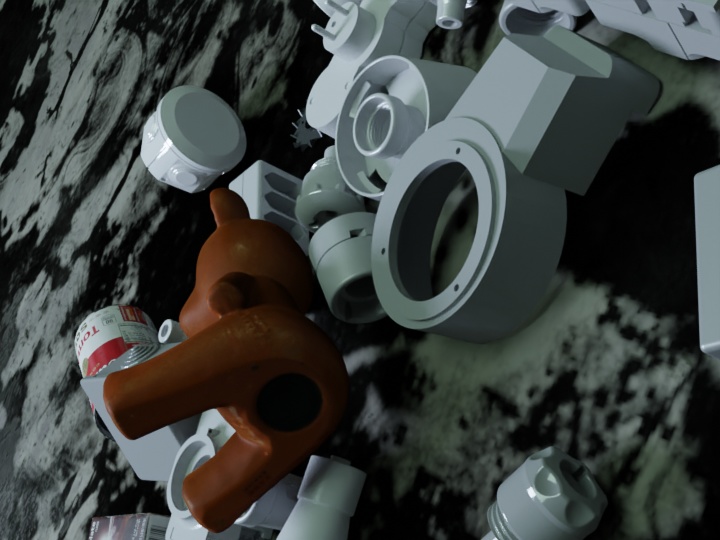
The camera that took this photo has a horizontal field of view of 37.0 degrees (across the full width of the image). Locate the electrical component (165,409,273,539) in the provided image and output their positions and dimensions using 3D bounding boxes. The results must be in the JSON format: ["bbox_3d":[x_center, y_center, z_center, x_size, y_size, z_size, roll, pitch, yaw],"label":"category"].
[{"bbox_3d":[-0.086,0.139,0.695,0.050,0.056,0.089,-1,69,53],"label":"electrical component"}]

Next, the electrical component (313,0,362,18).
[{"bbox_3d":[-0.008,-0.217,0.806,0.047,0.055,0.055,-43,41,24],"label":"electrical component"}]

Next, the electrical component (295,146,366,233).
[{"bbox_3d":[-0.018,-0.057,0.733,0.048,0.048,0.062,-33,39,39],"label":"electrical component"}]

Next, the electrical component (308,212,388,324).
[{"bbox_3d":[0.000,0.000,0.666,0.055,0.055,0.047,-44,44,28],"label":"electrical component"}]

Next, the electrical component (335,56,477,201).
[{"bbox_3d":[0.032,-0.088,0.688,0.099,0.064,0.099,-11,75,49],"label":"electrical component"}]

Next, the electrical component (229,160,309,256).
[{"bbox_3d":[-0.079,-0.029,0.793,0.077,0.047,0.065,-33,46,38],"label":"electrical component"}]

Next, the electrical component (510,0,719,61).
[{"bbox_3d":[0.137,-0.181,0.545,0.186,0.060,0.105,32,87,41],"label":"electrical component"}]

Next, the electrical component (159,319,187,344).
[{"bbox_3d":[-0.115,0.053,0.778,0.048,0.062,0.048,-31,47,40],"label":"electrical component"}]

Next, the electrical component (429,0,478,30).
[{"bbox_3d":[0.062,-0.190,0.706,0.048,0.048,0.062,-8,71,51],"label":"electrical component"}]

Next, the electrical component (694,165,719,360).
[{"bbox_3d":[0.181,-0.007,0.433,0.076,0.047,0.083,-23,53,47],"label":"electrical component"}]

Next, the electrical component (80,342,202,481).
[{"bbox_3d":[-0.137,0.099,0.754,0.100,0.099,0.048,-10,23,49],"label":"electrical component"}]

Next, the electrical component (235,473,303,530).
[{"bbox_3d":[-0.054,0.140,0.660,0.040,0.046,0.040,-30,48,40],"label":"electrical component"}]

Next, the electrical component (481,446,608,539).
[{"bbox_3d":[0.080,0.115,0.499,0.062,0.043,0.043,-49,38,25],"label":"electrical component"}]

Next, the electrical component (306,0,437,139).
[{"bbox_3d":[0.000,-0.160,0.742,0.138,0.074,0.052,-62,35,6],"label":"electrical component"}]

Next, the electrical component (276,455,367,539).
[{"bbox_3d":[-0.021,0.140,0.622,0.044,0.044,0.065,-2,64,53],"label":"electrical component"}]

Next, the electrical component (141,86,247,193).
[{"bbox_3d":[-0.139,-0.108,0.893,0.051,0.080,0.080,-37,44,42],"label":"electrical component"}]

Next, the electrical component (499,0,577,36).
[{"bbox_3d":[0.106,-0.168,0.632,0.045,0.045,0.055,-19,55,47],"label":"electrical component"}]
